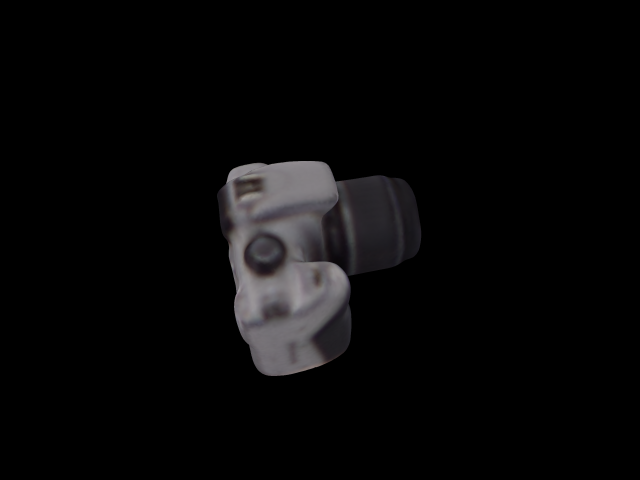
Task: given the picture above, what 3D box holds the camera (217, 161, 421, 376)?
[{"bbox_3d":[0.004,0.001,0.400,0.137,0.101,0.143,-10,53,-7],"label":"camera"}]
